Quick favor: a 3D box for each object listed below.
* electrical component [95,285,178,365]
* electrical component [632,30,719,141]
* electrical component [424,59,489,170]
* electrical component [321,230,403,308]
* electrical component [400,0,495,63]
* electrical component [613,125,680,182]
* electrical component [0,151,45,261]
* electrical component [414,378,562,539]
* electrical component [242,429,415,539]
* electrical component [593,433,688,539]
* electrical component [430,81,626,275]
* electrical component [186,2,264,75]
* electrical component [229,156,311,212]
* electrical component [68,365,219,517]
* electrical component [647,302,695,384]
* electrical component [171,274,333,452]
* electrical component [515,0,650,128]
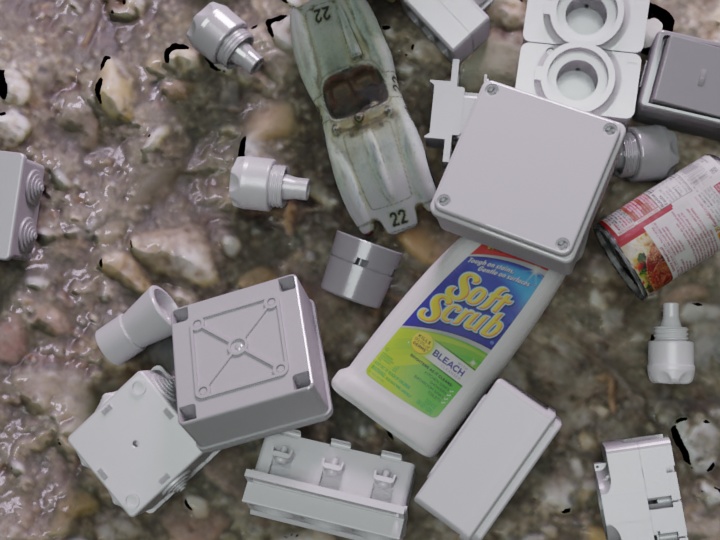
[{"bbox_3d":[-0.182,0.048,0.875,0.065,0.044,0.044,-34,82,9],"label":"electrical component"},{"bbox_3d":[0.262,-0.137,0.814,0.096,0.061,0.061,15,89,9],"label":"electrical component"},{"bbox_3d":[0.085,-0.120,0.848,0.064,0.042,0.081,6,87,7],"label":"electrical component"},{"bbox_3d":[0.000,0.000,0.846,0.055,0.055,0.047,20,93,9],"label":"electrical component"},{"bbox_3d":[0.081,-0.215,0.852,0.077,0.047,0.065,-42,82,3],"label":"electrical component"},{"bbox_3d":[0.208,-0.088,0.822,0.062,0.043,0.043,-5,85,-9],"label":"electrical component"},{"bbox_3d":[-0.316,-0.054,0.897,0.100,0.048,0.099,7,87,9],"label":"electrical component"},{"bbox_3d":[0.097,0.137,0.795,0.056,0.109,0.108,35,91,12],"label":"electrical component"},{"bbox_3d":[-0.021,0.167,0.831,0.121,0.078,0.063,12,66,9],"label":"electrical component"},{"bbox_3d":[0.208,0.172,0.805,0.056,0.050,0.089,-10,85,7],"label":"electrical component"},{"bbox_3d":[0.122,-0.067,0.780,0.109,0.056,0.108,22,82,16],"label":"electrical component"},{"bbox_3d":[-0.107,-0.185,0.879,0.062,0.043,0.043,41,92,7],"label":"electrical component"},{"bbox_3d":[-0.072,-0.068,0.866,0.062,0.043,0.043,7,87,7],"label":"electrical component"},{"bbox_3d":[-0.172,0.137,0.863,0.100,0.048,0.099,-43,81,4],"label":"electrical component"},{"bbox_3d":[0.236,0.056,0.818,0.035,0.035,0.061,1,84,8],"label":"electrical component"},{"bbox_3d":[-0.085,0.072,0.829,0.109,0.056,0.108,-17,53,7],"label":"electrical component"},{"bbox_3d":[0.173,-0.190,0.830,0.089,0.062,0.150,8,87,9],"label":"electrical component"}]
